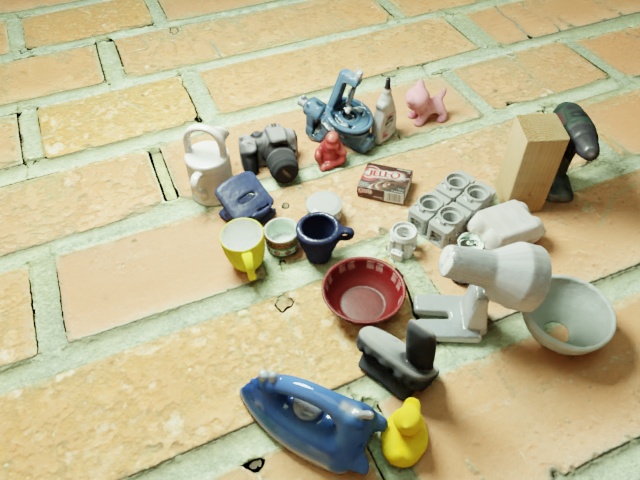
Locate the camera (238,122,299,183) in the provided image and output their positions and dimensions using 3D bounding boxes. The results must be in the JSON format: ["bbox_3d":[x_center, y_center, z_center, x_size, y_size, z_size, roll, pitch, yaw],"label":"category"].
[{"bbox_3d":[-0.112,-0.203,1.352,0.143,0.101,0.136,-13,49,-11],"label":"camera"}]

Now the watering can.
[{"bbox_3d":[-0.248,-0.182,1.271,0.101,0.194,0.172,-6,48,-5],"label":"watering can"}]

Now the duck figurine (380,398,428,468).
[{"bbox_3d":[0.137,0.301,0.909,0.077,0.086,0.105,15,50,13],"label":"duck figurine"}]

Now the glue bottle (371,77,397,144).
[{"bbox_3d":[0.161,-0.324,1.412,0.037,0.173,0.078,29,54,24],"label":"glue bottle"}]

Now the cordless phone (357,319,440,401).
[{"bbox_3d":[0.134,0.170,0.959,0.147,0.185,0.094,30,55,24],"label":"cordless phone"}]

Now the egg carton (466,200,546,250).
[{"bbox_3d":[0.391,-0.024,1.211,0.150,0.069,0.107,-19,51,-16],"label":"egg carton"}]

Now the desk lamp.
[{"bbox_3d":[0.279,0.090,1.012,0.203,0.214,0.118,1,48,1],"label":"desk lamp"}]

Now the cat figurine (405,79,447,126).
[{"bbox_3d":[0.271,-0.361,1.482,0.128,0.118,0.067,-15,50,-13],"label":"cat figurine"}]

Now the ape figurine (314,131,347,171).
[{"bbox_3d":[0.027,-0.220,1.373,0.077,0.092,0.076,12,49,11],"label":"ape figurine"}]

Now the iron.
[{"bbox_3d":[-0.024,0.261,0.908,0.257,0.141,0.119,19,51,17],"label":"iron"}]

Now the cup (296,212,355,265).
[{"bbox_3d":[0.011,0.004,1.170,0.117,0.095,0.091,2,48,2],"label":"cup"}]

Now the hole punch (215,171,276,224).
[{"bbox_3d":[-0.161,-0.084,1.252,0.109,0.091,0.100,-35,57,-27],"label":"hole punch"}]

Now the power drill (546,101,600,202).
[{"bbox_3d":[0.549,-0.189,1.265,0.075,0.208,0.229,3,48,4],"label":"power drill"}]

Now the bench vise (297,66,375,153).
[{"bbox_3d":[0.035,-0.320,1.377,0.207,0.220,0.121,9,49,9],"label":"bench vise"}]

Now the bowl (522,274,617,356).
[{"bbox_3d":[0.446,0.149,1.052,0.167,0.075,0.167,0,48,0],"label":"bowl"}]
